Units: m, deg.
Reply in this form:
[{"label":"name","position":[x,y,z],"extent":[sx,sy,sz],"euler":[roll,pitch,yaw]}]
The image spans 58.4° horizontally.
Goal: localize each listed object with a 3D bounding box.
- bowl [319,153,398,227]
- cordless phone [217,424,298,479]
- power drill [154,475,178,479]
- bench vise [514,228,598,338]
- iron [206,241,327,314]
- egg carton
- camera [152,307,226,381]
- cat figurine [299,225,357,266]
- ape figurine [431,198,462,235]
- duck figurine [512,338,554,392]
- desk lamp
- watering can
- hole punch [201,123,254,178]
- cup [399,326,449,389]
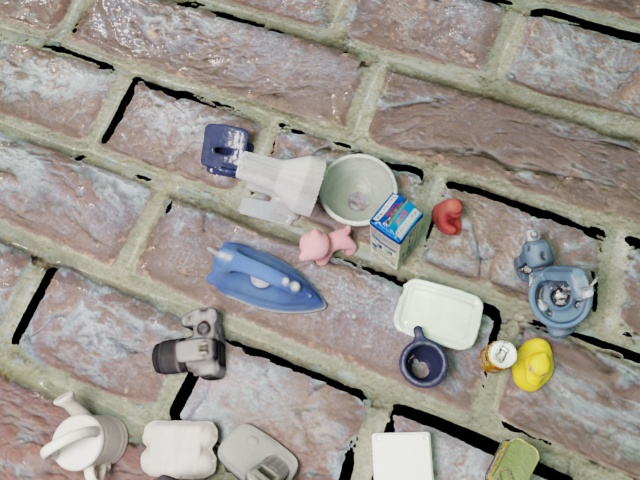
[{"label":"bowl","position":[0.083,-0.098,1.240],"extent":[0.167,0.075,0.167],"euler":[-1,72,5]},{"label":"cordless phone","position":[-0.122,0.403,1.035],"extent":[0.147,0.185,0.094],"euler":[29,77,14]},{"label":"power drill","position":[-0.172,0.482,1.000],"extent":[0.229,0.208,0.076],"euler":[30,77,14]},{"label":"bench vise","position":[0.432,0.074,1.077],"extent":[0.121,0.220,0.207],"euler":[-34,72,-6]},{"label":"iron","position":[-0.110,0.076,1.164],"extent":[0.258,0.141,0.119],"euler":[20,75,11]},{"label":"egg carton","position":[-0.271,0.405,1.108],"extent":[0.150,0.069,0.107],"euler":[-2,72,5]},{"label":"camera","position":[-0.267,0.214,1.154],"extent":[0.136,0.101,0.143],"euler":[-8,71,3]},{"label":"cat figurine","position":[0.011,0.004,1.190],"extent":[0.128,0.118,0.067],"euler":[-24,71,-3]},{"label":"ape figurine","position":[0.274,-0.057,1.201],"extent":[0.076,0.092,0.078],"euler":[35,78,15]},{"label":"duck figurine","position":[0.414,0.236,1.096],"extent":[0.077,0.086,0.105],"euler":[22,75,12]},{"label":"desk lamp","position":[-0.083,-0.108,1.185],"extent":[0.203,0.214,0.118],"euler":[12,73,9]},{"label":"watering can","position":[-0.449,0.371,1.069],"extent":[0.172,0.194,0.101],"euler":[40,79,16]},{"label":"hole punch","position":[-0.209,-0.199,1.291],"extent":[0.108,0.091,0.101],"euler":[10,73,8]},{"label":"cup","position":[0.196,0.231,1.112],"extent":[0.091,0.095,0.118],"euler":[-9,71,2]}]
